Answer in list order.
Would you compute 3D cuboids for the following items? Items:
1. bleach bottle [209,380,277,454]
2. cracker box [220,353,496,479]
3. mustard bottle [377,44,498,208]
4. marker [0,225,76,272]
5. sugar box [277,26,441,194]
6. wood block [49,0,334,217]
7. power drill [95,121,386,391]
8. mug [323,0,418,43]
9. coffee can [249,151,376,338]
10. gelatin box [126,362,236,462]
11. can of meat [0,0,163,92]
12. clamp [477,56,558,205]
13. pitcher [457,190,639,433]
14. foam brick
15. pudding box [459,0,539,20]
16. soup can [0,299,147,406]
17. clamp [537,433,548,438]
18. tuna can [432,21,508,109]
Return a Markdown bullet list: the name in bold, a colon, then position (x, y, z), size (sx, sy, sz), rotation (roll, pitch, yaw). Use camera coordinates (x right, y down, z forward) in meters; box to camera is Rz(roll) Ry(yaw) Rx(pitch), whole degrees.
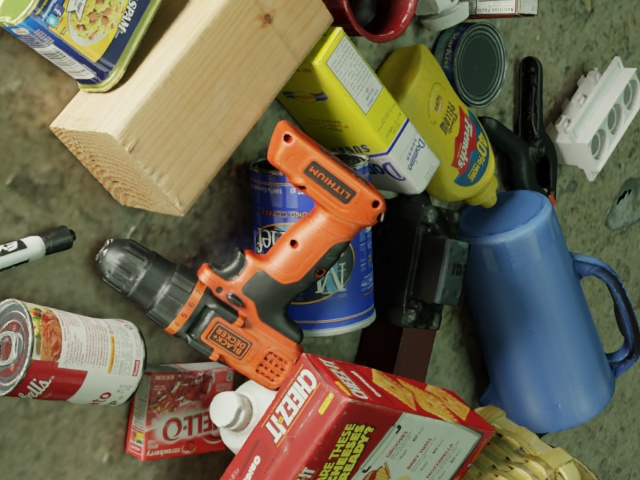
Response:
- **bleach bottle**: position (0.000, 0.159, 0.939), size (0.103, 0.068, 0.250), rotation (-53, 142, 10)
- **cracker box**: position (0.027, 0.191, 0.886), size (0.213, 0.072, 0.164), rotation (21, 105, -47)
- **mustard bottle**: position (0.120, -0.094, 1.038), size (0.191, 0.058, 0.096), rotation (46, 53, -37)
- **marker**: position (-0.227, 0.013, 0.756), size (0.120, 0.020, 0.020), rotation (-22, 112, -40)
- **sugar box**: position (0.022, -0.109, 0.922), size (0.048, 0.094, 0.176), rotation (-56, 130, -20)
- **wood block**: position (-0.093, -0.127, 0.809), size (0.206, 0.090, 0.090), rotation (-55, 129, -21)
- **power drill**: position (-0.054, 0.004, 0.823), size (0.184, 0.057, 0.188), rotation (34, 101, -15)
- **mug**: position (0.031, -0.224, 0.916), size (0.117, 0.082, 0.093), rotation (-50, 128, -25)
- **coffee can**: position (-0.006, 0.001, 0.909), size (0.102, 0.103, 0.140), rotation (-15, 108, -42)
- **gelatin box**: position (-0.114, 0.141, 0.883), size (0.089, 0.030, 0.073), rotation (4, 96, -44)
- **can of meat**: position (-0.168, -0.169, 0.752), size (0.083, 0.058, 0.102), rotation (36, 72, -40)
- **clamp**: position (0.217, -0.098, 1.151), size (0.120, 0.039, 0.171), rotation (-38, 122, -31)
- **pitcher**: position (0.232, 0.070, 1.131), size (0.149, 0.145, 0.243), rotation (-39, 120, -33)
- **foam brick**: position (0.076, 0.098, 1.043), size (0.051, 0.053, 0.078), rotation (15, 88, -44)
- **pudding box**: position (0.168, -0.271, 1.033), size (0.039, 0.090, 0.113), rotation (-10, 105, -42)
- **soup can**: position (-0.186, 0.084, 0.775), size (0.102, 0.069, 0.068), rotation (16, 87, -45)
- **clamp**: position (0.187, 0.259, 1.191), size (0.209, 0.036, 0.164), rotation (27, 75, -45)
- **tuna can**: position (0.150, -0.176, 1.074), size (0.085, 0.034, 0.086), rotation (-10, 105, -43)
